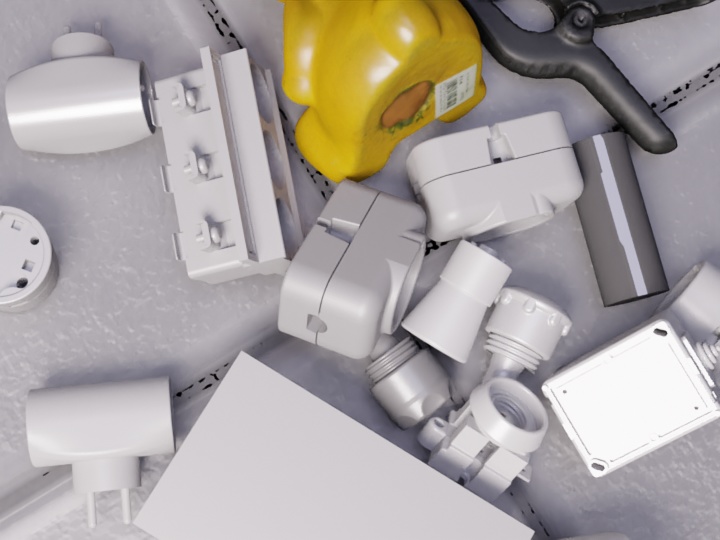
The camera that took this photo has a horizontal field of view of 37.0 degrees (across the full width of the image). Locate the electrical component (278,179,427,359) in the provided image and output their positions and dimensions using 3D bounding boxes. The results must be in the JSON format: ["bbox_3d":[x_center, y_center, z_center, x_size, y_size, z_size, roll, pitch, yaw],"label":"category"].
[{"bbox_3d":[0.000,0.000,0.609,0.059,0.053,0.095,20,49,10],"label":"electrical component"}]

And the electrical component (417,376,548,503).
[{"bbox_3d":[0.075,0.094,0.613,0.066,0.055,0.048,32,33,-4],"label":"electrical component"}]

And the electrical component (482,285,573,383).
[{"bbox_3d":[0.093,0.043,0.638,0.048,0.048,0.062,28,84,-1],"label":"electrical component"}]

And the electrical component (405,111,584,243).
[{"bbox_3d":[0.082,-0.053,0.649,0.095,0.053,0.059,-14,82,-10],"label":"electrical component"}]

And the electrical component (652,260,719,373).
[{"bbox_3d":[0.211,0.027,0.651,0.047,0.055,0.055,40,77,5],"label":"electrical component"}]

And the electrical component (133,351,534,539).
[{"bbox_3d":[-0.015,0.141,0.597,0.186,0.060,0.105,32,77,-1],"label":"electrical component"}]

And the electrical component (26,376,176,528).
[{"bbox_3d":[-0.141,0.102,0.597,0.077,0.043,0.079,-5,80,-8],"label":"electrical component"}]

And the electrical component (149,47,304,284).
[{"bbox_3d":[-0.077,-0.057,0.624,0.063,0.079,0.121,-13,81,13],"label":"electrical component"}]

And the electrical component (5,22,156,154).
[{"bbox_3d":[-0.163,-0.112,0.634,0.077,0.043,0.079,-7,67,0],"label":"electrical component"}]

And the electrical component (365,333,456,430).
[{"bbox_3d":[0.023,0.058,0.626,0.043,0.043,0.062,-35,84,-12],"label":"electrical component"}]

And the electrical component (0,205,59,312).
[{"bbox_3d":[-0.199,-0.004,0.608,0.055,0.047,0.055,1,79,-7],"label":"electrical component"}]

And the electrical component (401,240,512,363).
[{"bbox_3d":[0.059,0.016,0.628,0.044,0.044,0.065,31,91,-1],"label":"electrical component"}]

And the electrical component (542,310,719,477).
[{"bbox_3d":[0.164,0.066,0.619,0.096,0.061,0.061,-32,84,19],"label":"electrical component"}]

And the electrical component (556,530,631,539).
[{"bbox_3d":[0.128,0.194,0.589,0.064,0.099,0.099,-12,81,-15],"label":"electrical component"}]
